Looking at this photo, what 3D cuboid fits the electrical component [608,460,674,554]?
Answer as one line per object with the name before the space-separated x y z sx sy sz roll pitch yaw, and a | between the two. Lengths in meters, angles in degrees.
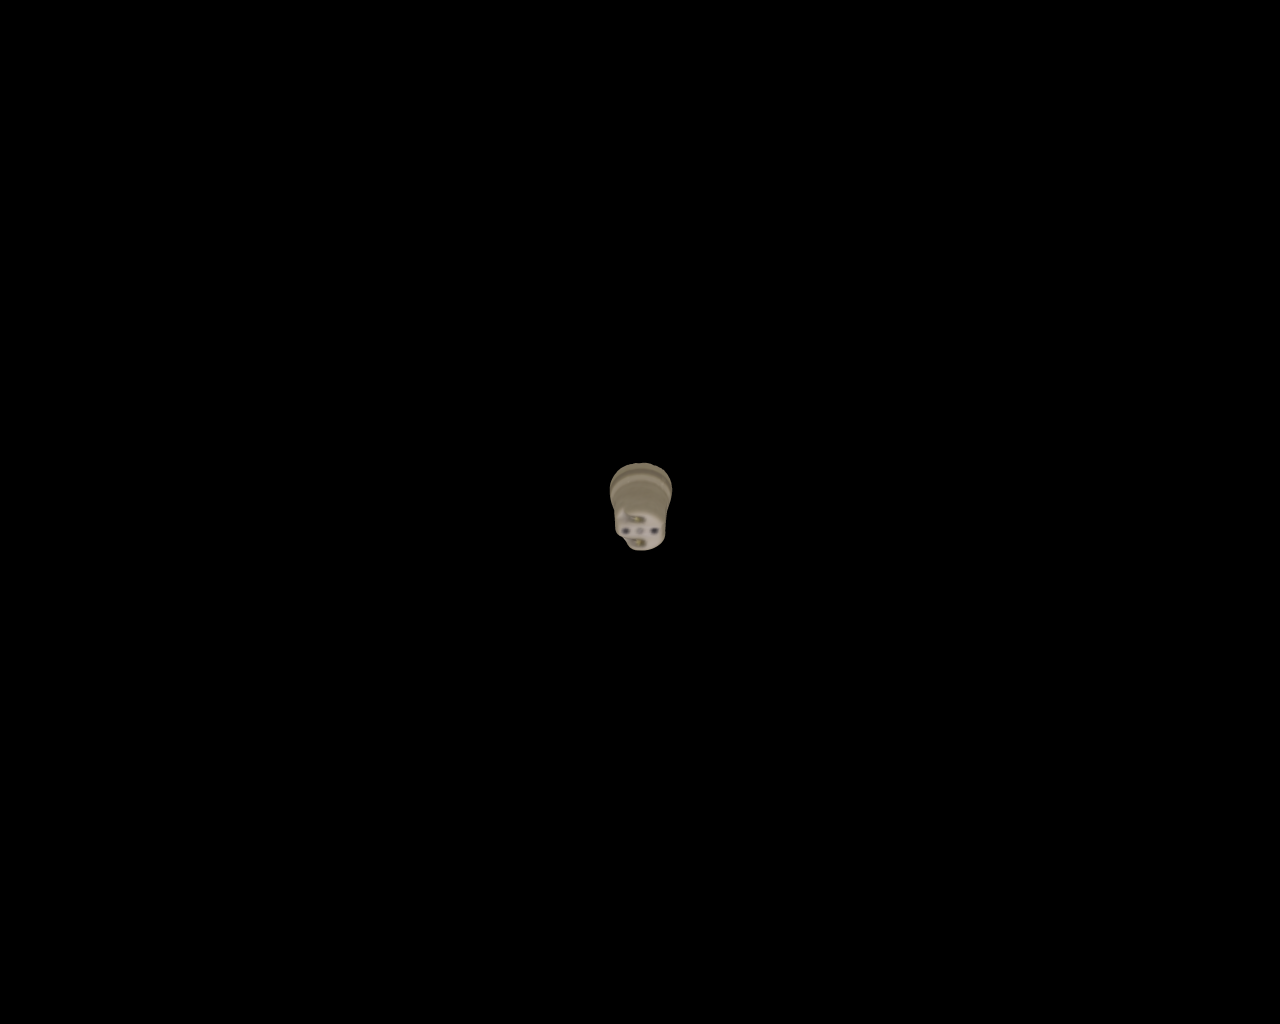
electrical component | 0.001 -0.003 0.650 0.040 0.040 0.046 0 39 0
